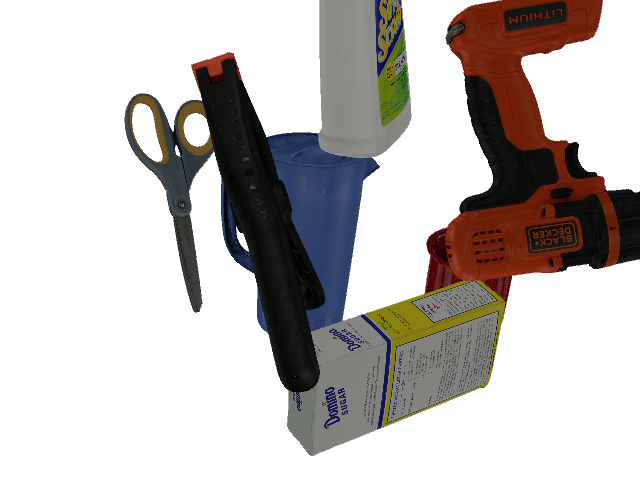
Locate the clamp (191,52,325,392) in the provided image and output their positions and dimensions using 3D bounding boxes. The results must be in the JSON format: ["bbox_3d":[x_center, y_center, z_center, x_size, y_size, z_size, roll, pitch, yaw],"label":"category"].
[{"bbox_3d":[-0.036,-0.019,0.706,0.036,0.210,0.164,-17,7,5],"label":"clamp"}]

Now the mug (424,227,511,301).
[{"bbox_3d":[0.142,0.037,1.067,0.093,0.081,0.117,-6,32,-19],"label":"mug"}]

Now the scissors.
[{"bbox_3d":[-0.113,-0.044,0.964,0.096,0.202,0.016,-23,-4,-28],"label":"scissors"}]

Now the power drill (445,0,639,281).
[{"bbox_3d":[0.166,-0.072,0.723,0.184,0.187,0.057,-9,-1,-3],"label":"power drill"}]

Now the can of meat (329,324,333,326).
[{"bbox_3d":[0.039,0.157,1.235,0.102,0.084,0.057,24,31,36],"label":"can of meat"}]

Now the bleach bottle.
[{"bbox_3d":[0.033,-0.205,0.919,0.068,0.251,0.102,10,34,25],"label":"bleach bottle"}]

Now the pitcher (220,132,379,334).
[{"bbox_3d":[-0.029,-0.003,1.300,0.149,0.243,0.144,17,25,28],"label":"pitcher"}]

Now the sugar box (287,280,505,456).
[{"bbox_3d":[0.059,0.096,0.839,0.176,0.093,0.048,-14,37,-26],"label":"sugar box"}]
